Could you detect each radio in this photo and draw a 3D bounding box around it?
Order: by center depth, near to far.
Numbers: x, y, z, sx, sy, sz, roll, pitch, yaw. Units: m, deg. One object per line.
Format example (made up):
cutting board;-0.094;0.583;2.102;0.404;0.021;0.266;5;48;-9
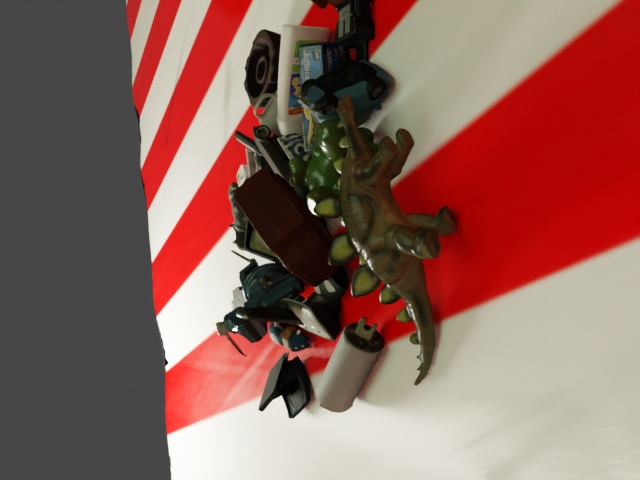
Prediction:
radio;-0.101;-0.023;1.252;0.230;0.073;0.131;14;102;58

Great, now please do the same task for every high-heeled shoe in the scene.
high-heeled shoe;-0.002;-0.003;1.078;0.145;0.086;0.248;-7;92;62

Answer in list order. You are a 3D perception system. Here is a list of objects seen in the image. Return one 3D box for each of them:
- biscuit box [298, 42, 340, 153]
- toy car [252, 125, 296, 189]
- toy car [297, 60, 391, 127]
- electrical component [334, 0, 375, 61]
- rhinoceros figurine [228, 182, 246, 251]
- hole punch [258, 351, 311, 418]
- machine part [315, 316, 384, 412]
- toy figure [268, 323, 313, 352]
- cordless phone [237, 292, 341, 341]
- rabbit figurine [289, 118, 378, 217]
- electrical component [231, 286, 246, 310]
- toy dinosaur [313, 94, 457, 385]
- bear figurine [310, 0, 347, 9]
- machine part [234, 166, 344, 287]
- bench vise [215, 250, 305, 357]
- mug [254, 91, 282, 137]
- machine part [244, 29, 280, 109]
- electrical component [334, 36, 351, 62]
biscuit box;0.004;-0.270;1.027;0.059;0.063;0.202;10;114;34
toy car;-0.089;-0.172;1.197;0.202;0.053;0.089;57;170;14
toy car;0.046;-0.245;0.956;0.109;0.162;0.102;46;158;39
electrical component;0.064;-0.385;1.003;0.075;0.048;0.119;6;93;60
rhinoceros figurine;-0.210;-0.066;1.437;0.112;0.073;0.190;-38;58;51
hole punch;-0.073;0.330;1.214;0.116;0.092;0.142;-78;13;-45
machine part;0.053;0.237;0.991;0.079;0.079;0.243;55;135;44
toy figure;-0.069;0.219;1.216;0.155;0.064;0.058;16;79;62
cordless phone;-0.063;0.151;1.082;0.147;0.184;0.088;7;91;59
rabbit figurine;0.037;-0.140;0.943;0.170;0.159;0.121;101;151;-56
electrical component;-0.187;0.175;1.414;0.134;0.058;0.115;-31;61;55
toy dinosaur;0.107;0.000;0.835;0.199;0.105;0.471;-25;85;44
bear figurine;-0.022;-0.503;1.002;0.120;0.196;0.132;-49;49;52
machine part;-0.051;-0.025;0.972;0.087;0.200;0.202;-41;61;4
bench vise;-0.150;0.124;1.243;0.223;0.128;0.241;-41;35;6
mug;-0.090;-0.300;1.212;0.107;0.109;0.081;-57;33;23
machine part;-0.123;-0.399;1.266;0.179;0.056;0.179;-4;86;60
electrical component;0.029;-0.350;1.068;0.078;0.045;0.102;-29;65;26
